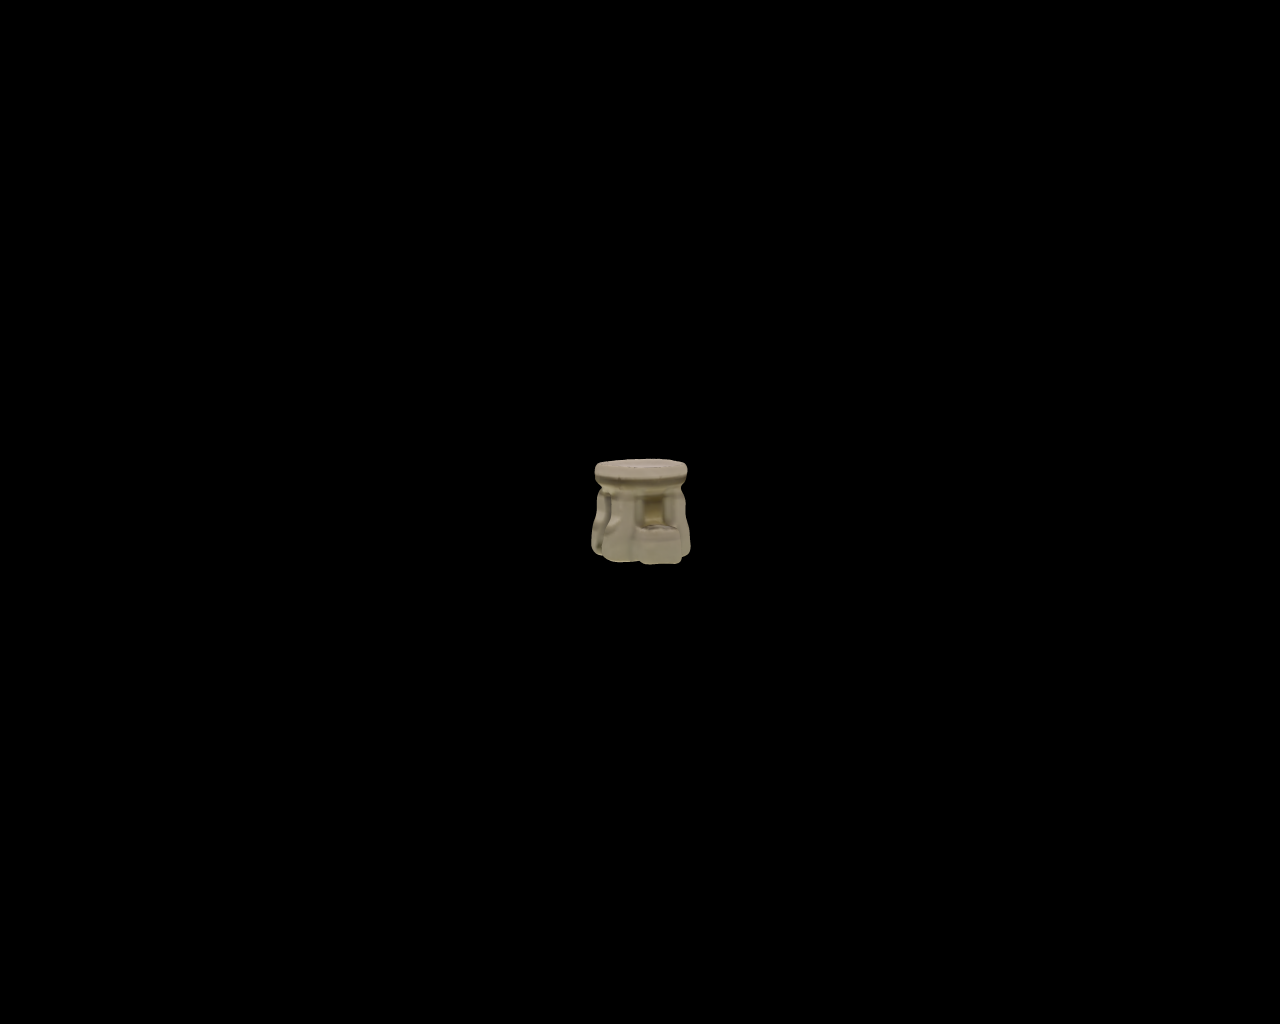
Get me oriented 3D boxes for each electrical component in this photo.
[{"bbox_3d":[0.001,-0.003,0.650,0.058,0.057,0.078,-3,8,-19],"label":"electrical component"}]
